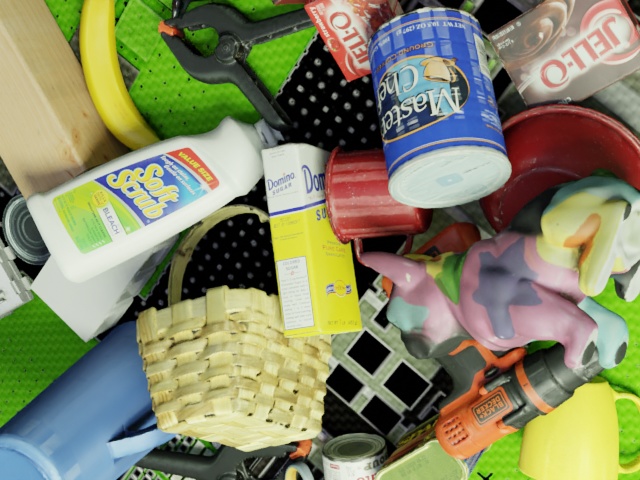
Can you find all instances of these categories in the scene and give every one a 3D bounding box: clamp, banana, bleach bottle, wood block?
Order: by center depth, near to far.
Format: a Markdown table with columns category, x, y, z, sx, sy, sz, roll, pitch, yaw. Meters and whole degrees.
| category | x | y | z | sx | sy | sz | roll | pitch | yaw |
| --- | --- | --- | --- | --- | --- | --- | --- | --- | --- |
| clamp | -0.081 | -0.174 | 1.037 | 0.172 | 0.039 | 0.120 | 12 | 89 | 24 |
| bleach bottle | -0.155 | -0.057 | 1.054 | 0.251 | 0.068 | 0.102 | -29 | 83 | 2 |
| banana | -0.210 | -0.169 | 1.105 | 0.070 | 0.037 | 0.198 | -22 | 96 | 8 |
| wood block | -0.300 | -0.151 | 1.117 | 0.091 | 0.090 | 0.206 | -29 | 92 | 28 |
| clamp | -0.102 | 0.258 | 1.170 | 0.210 | 0.036 | 0.164 | -38 | 95 | 26 |

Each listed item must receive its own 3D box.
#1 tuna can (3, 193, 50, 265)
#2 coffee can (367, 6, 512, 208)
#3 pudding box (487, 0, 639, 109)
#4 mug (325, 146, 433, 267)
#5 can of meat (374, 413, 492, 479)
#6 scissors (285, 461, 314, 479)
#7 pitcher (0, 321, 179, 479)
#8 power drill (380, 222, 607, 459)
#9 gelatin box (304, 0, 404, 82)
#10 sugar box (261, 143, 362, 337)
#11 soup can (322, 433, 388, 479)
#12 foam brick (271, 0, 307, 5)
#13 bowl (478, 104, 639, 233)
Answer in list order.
| category | x | y | z | sx | sy | sz | roll | pitch | yaw |
| --- | --- | --- | --- | --- | --- | --- | --- | --- | --- |
| tuna can | -0.311 | -0.016 | 1.190 | 0.086 | 0.033 | 0.086 | 7 | 107 | 22 |
| coffee can | 0.100 | -0.112 | 0.911 | 0.103 | 0.102 | 0.140 | -20 | 65 | 27 |
| pudding box | 0.215 | -0.166 | 0.912 | 0.114 | 0.039 | 0.090 | -28 | 94 | 29 |
| mug | 0.058 | -0.032 | 0.989 | 0.082 | 0.093 | 0.117 | -3 | 84 | 19 |
| can of meat | 0.110 | 0.215 | 1.040 | 0.102 | 0.083 | 0.057 | -37 | 88 | 28 |
| scissors | -0.026 | 0.304 | 1.139 | 0.096 | 0.016 | 0.202 | 61 | 147 | 21 |
| pitcher | -0.225 | 0.190 | 1.092 | 0.145 | 0.242 | 0.149 | 41 | 122 | 5 |
| power drill | 0.151 | 0.079 | 0.963 | 0.185 | 0.057 | 0.188 | -38 | 63 | 23 |
| gelatin box | 0.039 | -0.194 | 0.968 | 0.073 | 0.030 | 0.089 | -16 | 126 | 25 |
| sugar box | -0.006 | 0.001 | 1.001 | 0.048 | 0.093 | 0.176 | -9 | 83 | 26 |
| soup can | 0.041 | 0.257 | 1.092 | 0.069 | 0.068 | 0.102 | -2 | 103 | 24 |
| foam brick | -0.020 | -0.250 | 0.972 | 0.053 | 0.078 | 0.051 | -32 | 88 | 27 |
| bowl | 0.206 | -0.033 | 0.923 | 0.162 | 0.055 | 0.162 | 12 | 124 | 19 |
